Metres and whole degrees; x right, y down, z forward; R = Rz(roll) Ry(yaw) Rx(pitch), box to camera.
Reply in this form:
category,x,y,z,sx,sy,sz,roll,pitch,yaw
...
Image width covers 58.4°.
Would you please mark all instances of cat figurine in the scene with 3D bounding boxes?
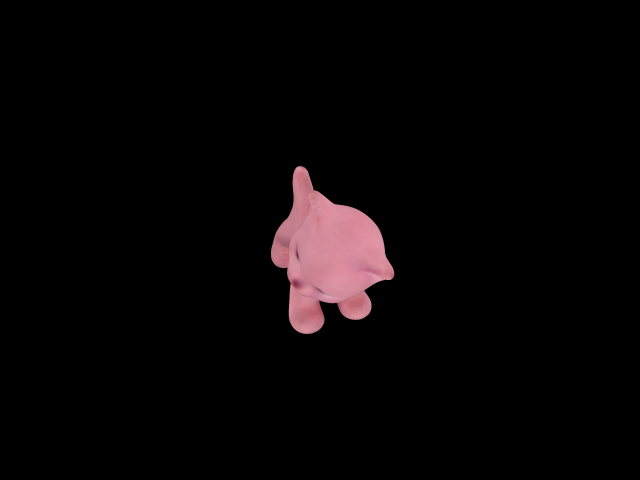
category,x,y,z,sx,sy,sz,roll,pitch,yaw
cat figurine,0.004,0.001,0.400,0.067,0.118,0.127,-13,47,-12
